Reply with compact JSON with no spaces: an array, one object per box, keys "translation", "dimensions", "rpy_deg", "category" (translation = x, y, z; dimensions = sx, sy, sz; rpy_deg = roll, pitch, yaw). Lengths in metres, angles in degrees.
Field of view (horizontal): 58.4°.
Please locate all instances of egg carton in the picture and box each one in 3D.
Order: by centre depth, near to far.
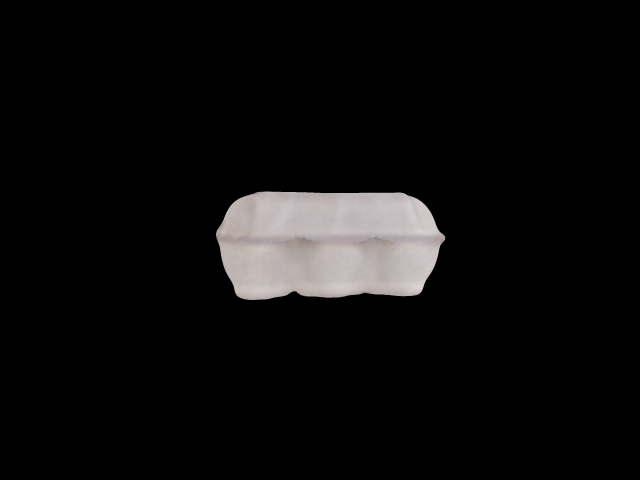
[{"translation":[0.004,0.001,0.400],"dimensions":[0.150,0.069,0.107],"rpy_deg":[-1,4,-11],"category":"egg carton"}]
